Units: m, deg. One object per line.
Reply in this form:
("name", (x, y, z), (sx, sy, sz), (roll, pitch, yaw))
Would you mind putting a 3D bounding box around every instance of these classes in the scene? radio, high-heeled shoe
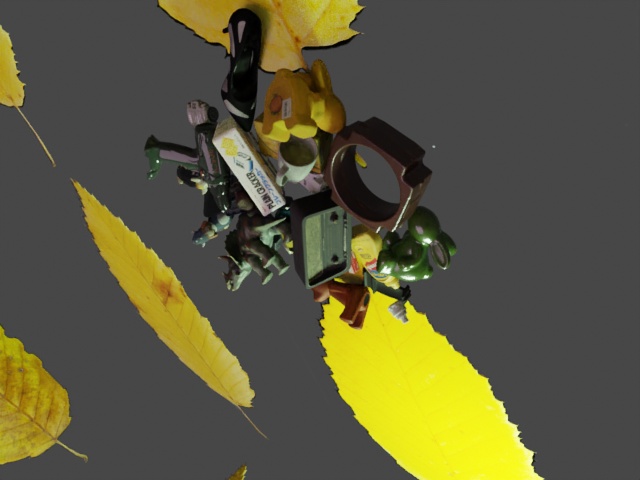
("radio", (0.005, -0.003, 1.265), (0.073, 0.131, 0.229), (52, 154, 41))
("high-heeled shoe", (-0.144, -0.342, 1.109), (0.145, 0.086, 0.248), (19, 129, 49))

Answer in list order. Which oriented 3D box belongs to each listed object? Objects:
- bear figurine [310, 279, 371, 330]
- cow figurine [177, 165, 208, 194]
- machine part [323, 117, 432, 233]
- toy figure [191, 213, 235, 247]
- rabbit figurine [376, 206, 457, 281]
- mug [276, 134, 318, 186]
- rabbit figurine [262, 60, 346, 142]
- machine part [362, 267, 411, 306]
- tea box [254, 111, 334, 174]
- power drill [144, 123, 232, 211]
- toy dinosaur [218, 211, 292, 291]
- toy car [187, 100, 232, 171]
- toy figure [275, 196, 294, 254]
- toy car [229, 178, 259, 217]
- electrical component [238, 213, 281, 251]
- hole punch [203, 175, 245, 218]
("bear figurine", (0.037, 0.157, 1.509), (0.196, 0.132, 0.120), (14, 164, 23))
("cow figurine", (-0.332, -0.173, 1.453), (0.168, 0.098, 0.068), (38, 162, 50))
("machine part", (0.115, -0.132, 1.099), (0.202, 0.087, 0.200), (37, 141, 17))
("toy figure", (-0.315, -0.044, 1.579), (0.064, 0.154, 0.057), (38, 149, 4))
("rabbit figurine", (0.216, 0.011, 1.179), (0.159, 0.121, 0.170), (28, 130, 12))
("mug", (-0.054, -0.155, 1.129), (0.081, 0.109, 0.107), (28, 160, 4))
("rabbit figurine", (-0.022, -0.264, 1.062), (0.122, 0.173, 0.162), (-16, 74, 50))
("machine part", (0.172, 0.121, 1.416), (0.139, 0.039, 0.084), (25, 138, 23))
("tea box", (-0.056, -0.224, 1.198), (0.170, 0.068, 0.098), (21, 144, 26))
("power drill", (-0.327, -0.179, 1.343), (0.207, 0.086, 0.231), (9, 123, 9))
("toy dinosaur", (-0.167, -0.006, 1.399), (0.192, 0.131, 0.404), (41, 144, 14))
("toy car", (-0.276, -0.264, 1.371), (0.074, 0.056, 0.201), (10, 137, 36))
("toy figure", (-0.070, -0.032, 1.428), (0.089, 0.082, 0.179), (17, 138, 31))
("toy car", (-0.188, -0.129, 1.348), (0.053, 0.202, 0.089), (-32, 116, 10))
("electrical component", (-0.175, -0.018, 1.566), (0.134, 0.058, 0.114), (30, 147, 14))
("hole punch", (-0.264, -0.122, 1.510), (0.142, 0.092, 0.115), (-8, 80, 51))
